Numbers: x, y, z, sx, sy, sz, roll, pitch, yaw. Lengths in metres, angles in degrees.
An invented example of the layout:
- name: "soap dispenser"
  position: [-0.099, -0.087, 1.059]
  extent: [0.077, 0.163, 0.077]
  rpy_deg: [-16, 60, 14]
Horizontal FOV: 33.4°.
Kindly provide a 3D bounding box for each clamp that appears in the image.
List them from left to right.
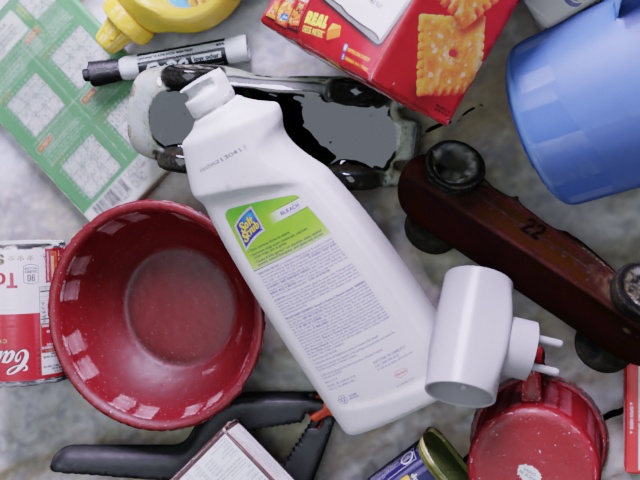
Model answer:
- name: "clamp"
  position: [-0.070, 0.182, 0.768]
  extent: [0.210, 0.036, 0.164]
  rpy_deg: [-28, 95, 10]

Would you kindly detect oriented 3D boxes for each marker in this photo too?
- name: "marker"
  position: [-0.110, -0.127, 0.759]
  extent: [0.121, 0.020, 0.020]
  rpy_deg: [-9, 91, 5]

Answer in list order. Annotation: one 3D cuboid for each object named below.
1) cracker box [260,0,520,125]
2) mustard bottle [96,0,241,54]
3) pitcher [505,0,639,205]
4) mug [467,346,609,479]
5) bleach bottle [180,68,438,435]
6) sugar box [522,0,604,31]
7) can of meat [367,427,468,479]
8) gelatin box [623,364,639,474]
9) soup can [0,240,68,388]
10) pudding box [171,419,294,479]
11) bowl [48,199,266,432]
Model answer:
- name: "cracker box"
  position: [0.069, -0.194, 0.645]
  extent: [0.072, 0.164, 0.214]
  rpy_deg: [26, 99, -33]
- name: "mustard bottle"
  position: [-0.085, -0.201, 0.737]
  extent: [0.192, 0.058, 0.096]
  rpy_deg: [-43, 82, 13]
- name: "pitcher"
  position: [0.231, -0.114, 0.608]
  extent: [0.243, 0.144, 0.149]
  rpy_deg: [-20, 84, 26]
- name: "mug"
  position: [0.139, 0.127, 0.689]
  extent: [0.093, 0.081, 0.117]
  rpy_deg: [1, 94, 14]
- name: "bleach bottle"
  position: [-0.005, 0.001, 0.688]
  extent: [0.103, 0.068, 0.251]
  rpy_deg: [-27, 105, 14]
- name: "sugar box"
  position: [0.197, -0.213, 0.672]
  extent: [0.176, 0.048, 0.093]
  rpy_deg: [-30, 86, 13]
- name: "can of meat"
  position: [0.072, 0.194, 0.724]
  extent: [0.084, 0.057, 0.102]
  rpy_deg: [-41, 84, 15]
- name: "gelatin box"
  position: [0.242, 0.114, 0.690]
  extent: [0.089, 0.030, 0.073]
  rpy_deg: [0, 92, 14]
- name: "soup can"
  position: [-0.218, 0.052, 0.782]
  extent: [0.068, 0.068, 0.102]
  rpy_deg: [0, 93, 14]
- name: "pudding box"
  position: [-0.053, 0.194, 0.723]
  extent: [0.090, 0.039, 0.113]
  rpy_deg: [-45, 85, 6]
- name: "bowl"
  position: [-0.109, 0.051, 0.760]
  extent: [0.162, 0.055, 0.162]
  rpy_deg: [1, 94, 14]
